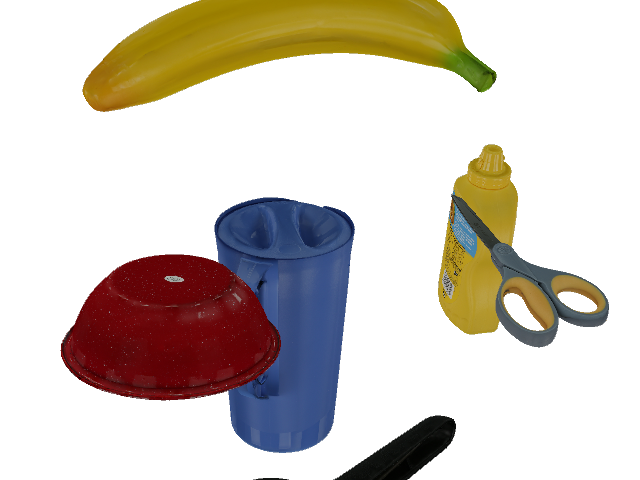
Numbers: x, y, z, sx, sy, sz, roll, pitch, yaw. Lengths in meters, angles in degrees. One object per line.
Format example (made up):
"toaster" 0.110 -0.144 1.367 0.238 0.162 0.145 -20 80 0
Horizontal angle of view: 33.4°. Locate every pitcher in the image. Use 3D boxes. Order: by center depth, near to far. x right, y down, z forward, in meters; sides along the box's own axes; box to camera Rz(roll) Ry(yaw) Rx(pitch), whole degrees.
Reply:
"pitcher" -0.041 0.092 1.056 0.149 0.243 0.145 -11 30 -23

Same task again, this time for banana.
"banana" -0.016 -0.098 0.519 0.197 0.037 0.069 -6 45 -8

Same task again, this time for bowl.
"bowl" -0.108 0.053 0.779 0.162 0.055 0.162 2 22 -1

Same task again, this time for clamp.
"clamp" 0.003 0.170 0.647 0.210 0.036 0.164 -5 29 4

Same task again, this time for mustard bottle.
"mustard bottle" 0.156 -0.008 1.051 0.058 0.192 0.096 -4 36 -10

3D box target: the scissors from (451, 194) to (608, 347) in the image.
"scissors" 0.171 0.017 0.874 0.096 0.016 0.202 -1 35 -4
